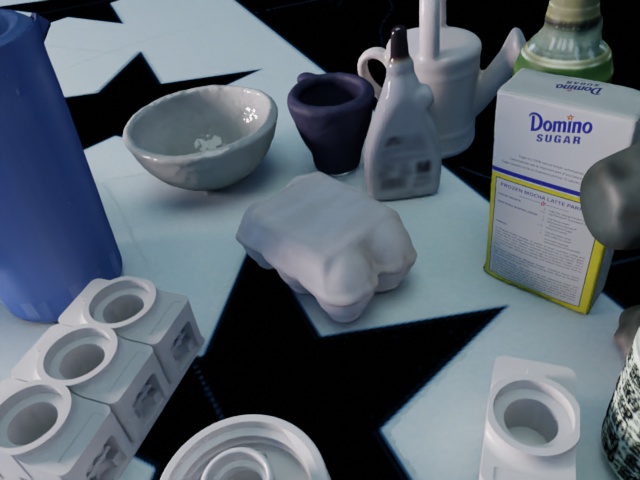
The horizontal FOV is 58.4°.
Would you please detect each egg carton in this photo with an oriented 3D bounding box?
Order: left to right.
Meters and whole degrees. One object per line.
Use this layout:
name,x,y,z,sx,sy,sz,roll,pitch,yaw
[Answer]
egg carton,0.005,0.002,0.496,0.107,0.069,0.149,-35,48,-29

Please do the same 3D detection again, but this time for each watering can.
watering can,0.129,-0.195,0.613,0.173,0.194,0.101,-8,40,-1

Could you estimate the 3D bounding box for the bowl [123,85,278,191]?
bowl,-0.125,-0.104,0.636,0.167,0.075,0.167,-4,40,4

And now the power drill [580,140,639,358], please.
power drill,0.273,-0.004,0.355,0.229,0.209,0.075,-8,40,-1

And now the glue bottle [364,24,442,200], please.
glue bottle,0.078,-0.118,0.546,0.078,0.173,0.037,-6,40,1

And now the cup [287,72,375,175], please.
cup,0.008,-0.127,0.628,0.092,0.095,0.117,-23,43,-18
